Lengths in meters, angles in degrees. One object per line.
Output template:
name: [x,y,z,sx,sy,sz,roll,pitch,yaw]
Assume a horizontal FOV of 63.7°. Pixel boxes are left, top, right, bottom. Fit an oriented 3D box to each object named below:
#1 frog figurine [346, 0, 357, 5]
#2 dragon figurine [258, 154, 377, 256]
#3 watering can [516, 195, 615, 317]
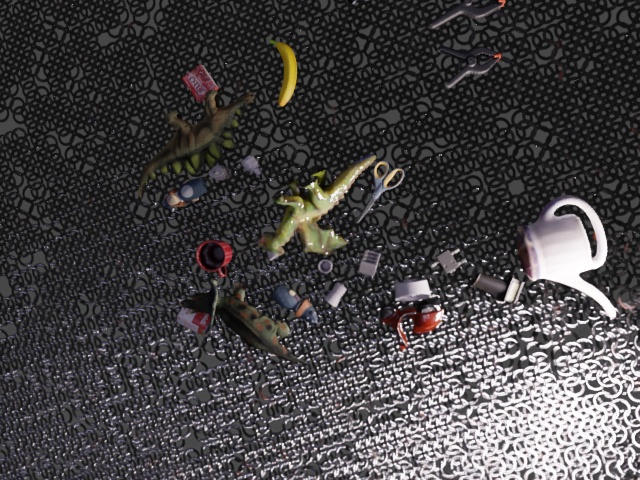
frog figurine: [0.123,-0.755,1.433,0.136,0.124,0.159,37,89,-28]
dragon figurine: [0.005,-0.075,1.496,0.410,0.124,0.239,-20,108,-2]
watering can: [0.657,0.057,1.381,0.224,0.104,0.347,-14,91,10]
